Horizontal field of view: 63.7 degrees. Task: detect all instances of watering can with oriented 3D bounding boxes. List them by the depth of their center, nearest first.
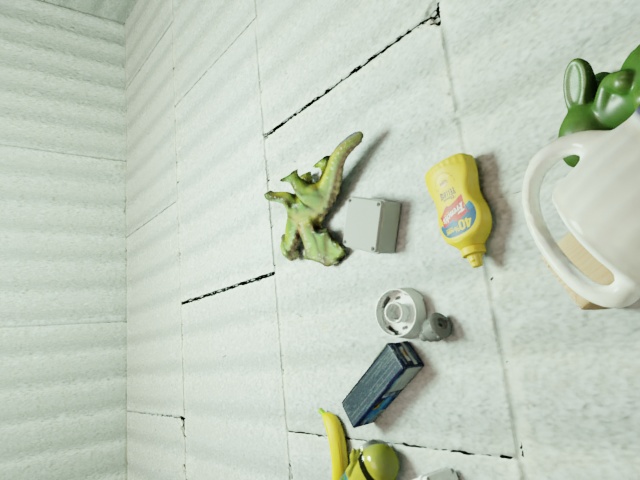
[{"bbox_3d":[0.356,-0.005,0.536,0.220,0.104,0.355,-54,44,33],"label":"watering can"}]

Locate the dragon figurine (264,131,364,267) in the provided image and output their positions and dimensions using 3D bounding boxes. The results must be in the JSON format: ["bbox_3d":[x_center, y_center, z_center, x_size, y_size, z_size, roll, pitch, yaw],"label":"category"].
[{"bbox_3d":[0.004,-0.060,1.200,0.405,0.123,0.244,-29,81,50],"label":"dragon figurine"}]
